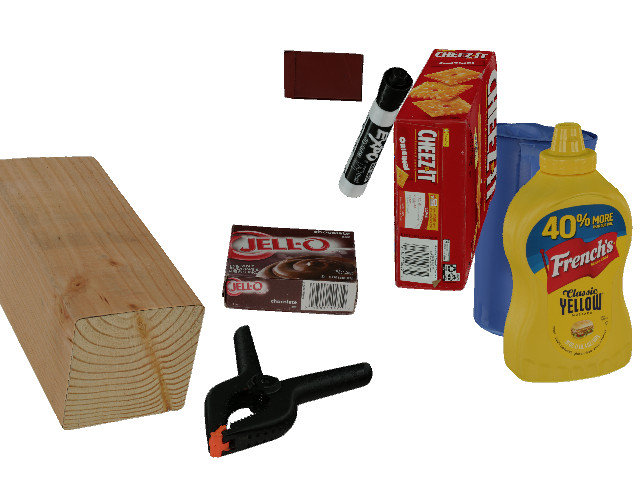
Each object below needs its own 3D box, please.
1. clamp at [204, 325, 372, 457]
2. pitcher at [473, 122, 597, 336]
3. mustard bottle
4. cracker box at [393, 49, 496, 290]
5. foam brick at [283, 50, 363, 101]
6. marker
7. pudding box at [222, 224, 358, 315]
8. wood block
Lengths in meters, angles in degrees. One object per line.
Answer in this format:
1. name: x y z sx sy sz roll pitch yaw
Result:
1. clamp: -0.047 0.158 1.096 0.165 0.036 0.209 11 27 15
2. pitcher: 0.238 -0.011 1.230 0.149 0.243 0.145 -6 17 -32
3. mustard bottle: 0.185 0.008 0.799 0.096 0.192 0.058 -7 16 -9
4. cracker box: 0.122 -0.073 1.006 0.072 0.164 0.213 5 27 15
5. foam brick: 0.003 -0.178 1.156 0.078 0.051 0.053 0 11 -14
6. marker: 0.035 -0.069 0.691 0.020 0.020 0.121 0 -32 -15
7. pudding box: -0.025 0.024 0.924 0.113 0.039 0.090 5 30 -3
8. wood block: -0.171 0.028 0.761 0.090 0.091 0.206 -5 34 -33
